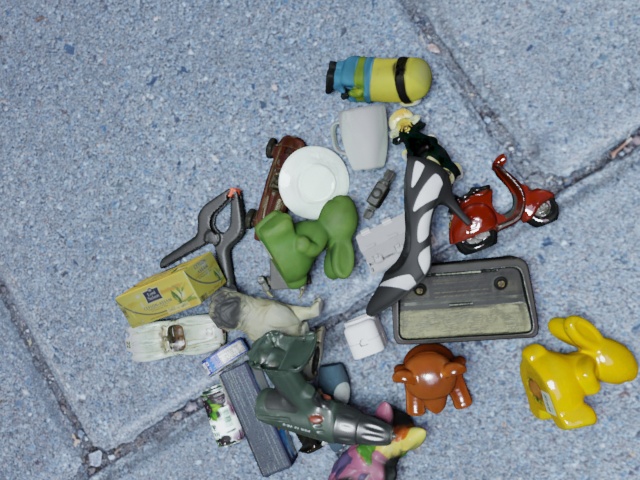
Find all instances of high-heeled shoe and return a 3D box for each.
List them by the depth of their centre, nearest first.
[{"bbox_3d":[0.121,-0.007,0.841,0.145,0.086,0.248,44,95,4],"label":"high-heeled shoe"}]

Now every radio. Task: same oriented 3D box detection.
[{"bbox_3d":[0.235,0.099,0.898,0.230,0.073,0.131,-6,89,11],"label":"radio"}]

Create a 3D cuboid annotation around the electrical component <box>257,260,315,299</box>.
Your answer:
[{"bbox_3d":[-0.061,0.065,0.972,0.102,0.045,0.078,2,92,11],"label":"electrical component"}]

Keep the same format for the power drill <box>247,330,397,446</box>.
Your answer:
[{"bbox_3d":[-0.011,0.233,0.828,0.232,0.086,0.207,-1,133,28],"label":"power drill"}]

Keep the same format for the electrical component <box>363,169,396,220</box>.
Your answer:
[{"bbox_3d":[0.101,-0.078,0.930,0.021,0.063,0.094,33,97,10],"label":"electrical component"}]

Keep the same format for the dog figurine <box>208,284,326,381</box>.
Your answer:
[{"bbox_3d":[-0.097,0.169,0.947,0.191,0.121,0.172,5,107,18],"label":"dog figurine"}]

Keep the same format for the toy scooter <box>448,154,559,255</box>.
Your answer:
[{"bbox_3d":[0.287,-0.063,0.889,0.184,0.075,0.135,-24,86,7],"label":"toy scooter"}]

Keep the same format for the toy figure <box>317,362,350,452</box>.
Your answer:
[{"bbox_3d":[0.028,0.296,0.944,0.064,0.058,0.154,-7,86,-9],"label":"toy figure"}]

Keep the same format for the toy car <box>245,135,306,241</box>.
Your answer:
[{"bbox_3d":[-0.075,-0.091,0.973,0.089,0.053,0.202,19,92,8],"label":"toy car"}]

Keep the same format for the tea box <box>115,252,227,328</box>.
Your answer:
[{"bbox_3d":[-0.266,0.089,0.963,0.170,0.098,0.068,-22,101,24],"label":"tea box"}]

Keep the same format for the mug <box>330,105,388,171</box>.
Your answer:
[{"bbox_3d":[0.068,-0.173,0.933,0.110,0.081,0.107,-6,97,31],"label":"mug"}]

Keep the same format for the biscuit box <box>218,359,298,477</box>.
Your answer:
[{"bbox_3d":[-0.110,0.318,0.973,0.063,0.059,0.202,-25,85,9],"label":"biscuit box"}]

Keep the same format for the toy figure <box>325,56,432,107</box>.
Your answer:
[{"bbox_3d":[0.099,-0.273,0.919,0.180,0.089,0.082,9,96,9],"label":"toy figure"}]

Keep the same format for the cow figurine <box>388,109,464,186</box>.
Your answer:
[{"bbox_3d":[0.168,-0.152,0.901,0.068,0.098,0.167,-40,83,15],"label":"cow figurine"}]

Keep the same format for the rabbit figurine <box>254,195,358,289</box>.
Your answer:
[{"bbox_3d":[-0.002,-0.003,0.901,0.170,0.121,0.159,-31,93,-9],"label":"rabbit figurine"}]

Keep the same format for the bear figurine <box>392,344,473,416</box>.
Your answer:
[{"bbox_3d":[0.180,0.229,0.847,0.120,0.196,0.132,-13,89,8],"label":"bear figurine"}]

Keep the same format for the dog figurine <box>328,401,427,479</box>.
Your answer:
[{"bbox_3d":[0.082,0.375,0.881,0.109,0.191,0.219,33,112,16],"label":"dog figurine"}]

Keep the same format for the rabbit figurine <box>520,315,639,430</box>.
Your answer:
[{"bbox_3d":[0.413,0.200,0.858,0.173,0.122,0.162,-16,77,-2],"label":"rabbit figurine"}]

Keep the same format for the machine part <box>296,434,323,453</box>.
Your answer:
[{"bbox_3d":[-0.039,0.315,0.958,0.039,0.084,0.138,-26,95,-34],"label":"machine part"}]

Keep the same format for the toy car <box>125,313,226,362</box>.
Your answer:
[{"bbox_3d":[-0.274,0.183,1.008,0.202,0.056,0.073,-10,88,11],"label":"toy car"}]
